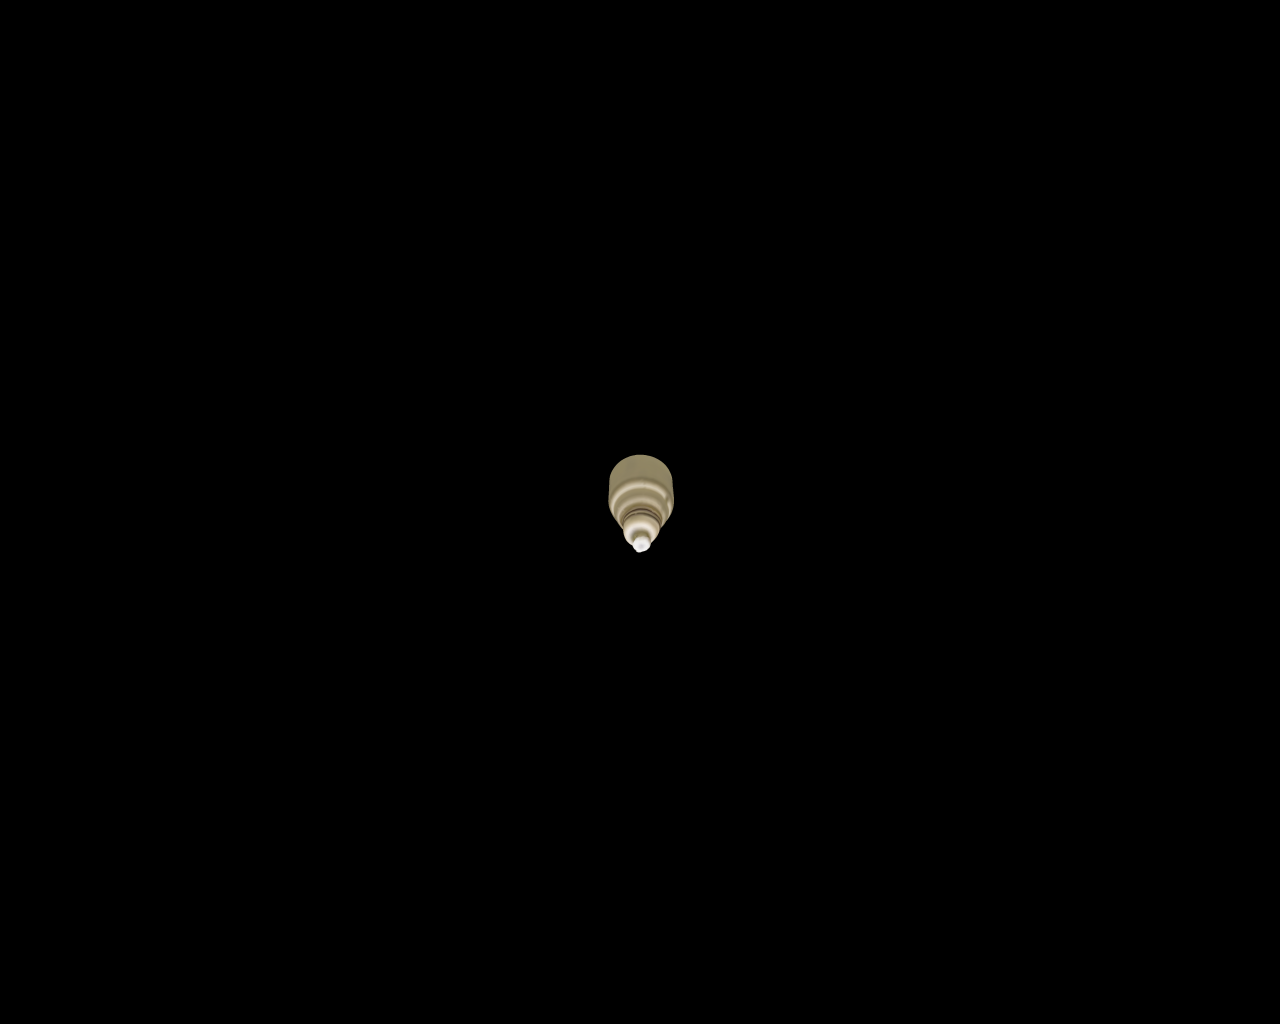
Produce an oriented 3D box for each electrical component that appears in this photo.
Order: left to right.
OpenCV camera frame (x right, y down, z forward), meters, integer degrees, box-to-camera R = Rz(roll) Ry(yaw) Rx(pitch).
[{"bbox_3d":[0.001,-0.003,0.650,0.040,0.040,0.078,0,35,0],"label":"electrical component"}]
